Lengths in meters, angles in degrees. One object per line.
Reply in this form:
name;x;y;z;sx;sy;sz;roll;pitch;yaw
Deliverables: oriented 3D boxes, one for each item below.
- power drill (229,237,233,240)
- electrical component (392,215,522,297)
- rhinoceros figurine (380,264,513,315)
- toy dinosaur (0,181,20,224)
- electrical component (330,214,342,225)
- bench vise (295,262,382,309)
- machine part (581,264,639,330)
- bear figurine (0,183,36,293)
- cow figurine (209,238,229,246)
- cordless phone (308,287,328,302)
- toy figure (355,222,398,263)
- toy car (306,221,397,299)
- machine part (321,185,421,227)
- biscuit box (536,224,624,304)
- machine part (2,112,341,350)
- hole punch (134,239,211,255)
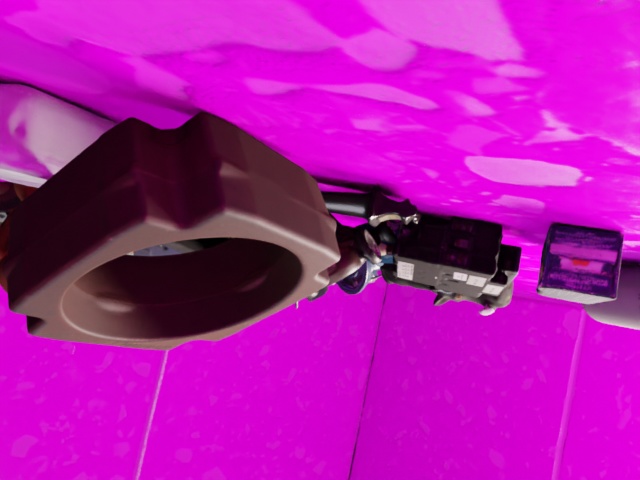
power drill;-0.101;-0.036;0.616;0.232;0.086;0.208;18;-179;-44
electrical component;0.149;0.019;0.596;0.134;0.058;0.114;12;166;10
rhinoceros figurine;0.175;0.045;0.744;0.191;0.073;0.112;14;-164;40
toy dinosaur;-0.353;-0.041;0.853;0.199;0.105;0.471;15;-164;31
electrical component;-0.001;-0.002;0.714;0.048;0.075;0.119;46;-170;15
bench vise;0.031;0.056;1.097;0.240;0.128;0.224;-8;180;-35
machine part;0.375;0.065;0.594;0.079;0.079;0.243;12;177;-10
bear figurine;-0.303;-0.031;0.625;0.132;0.196;0.120;-14;155;34
cow figurine;-0.134;0.023;0.735;0.168;0.068;0.098;20;-173;38
cordless phone;-0.064;-0.001;0.801;0.184;0.088;0.147;29;-160;-31
toy figure;0.115;0.008;0.698;0.155;0.064;0.057;5;135;25
toy car;0.030;0.009;0.593;0.089;0.053;0.202;-33;-179;18
machine part;0.022;-0.034;0.499;0.139;0.039;0.084;9;-175;14
biscuit box;0.259;0.030;0.551;0.063;0.059;0.202;9;175;21
machine part;-0.105;0.006;0.408;0.201;0.087;0.201;-29;153;24
hole punch;-0.209;0.007;0.668;0.115;0.092;0.142;34;-165;-37
